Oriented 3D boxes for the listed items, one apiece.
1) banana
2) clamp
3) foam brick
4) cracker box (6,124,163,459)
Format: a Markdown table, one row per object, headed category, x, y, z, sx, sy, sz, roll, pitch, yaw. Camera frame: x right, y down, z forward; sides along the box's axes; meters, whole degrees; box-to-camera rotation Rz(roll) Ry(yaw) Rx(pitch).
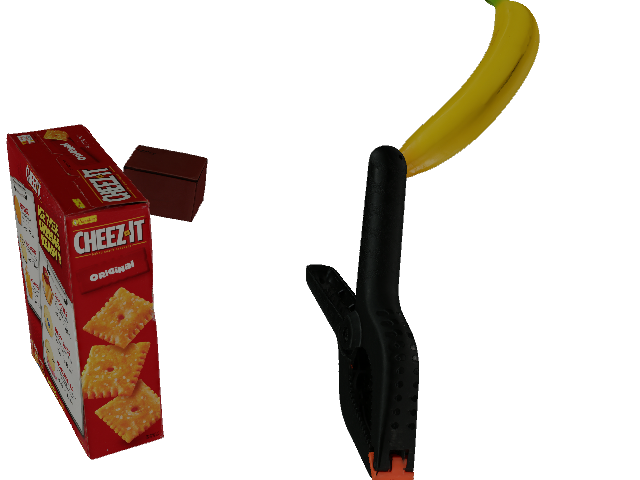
| category | x | y | z | sx | sy | sz | roll | pitch | yaw |
| --- | --- | --- | --- | --- | --- | --- | --- | --- | --- |
| banana | 0.125 | -0.123 | 0.841 | 0.070 | 0.197 | 0.037 | 1 | -38 | 50 |
| clamp | 0.035 | 0.053 | 0.706 | 0.036 | 0.210 | 0.165 | 3 | -40 | -18 |
| foam brick | -0.160 | -0.059 | 1.102 | 0.078 | 0.051 | 0.053 | 11 | 31 | 4 |
| cracker box | -0.185 | 0.036 | 0.844 | 0.072 | 0.214 | 0.164 | -13 | 32 | -26 |
